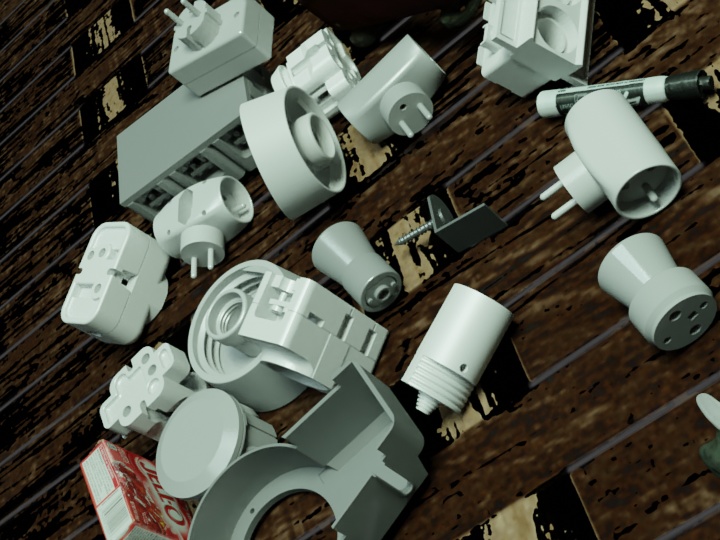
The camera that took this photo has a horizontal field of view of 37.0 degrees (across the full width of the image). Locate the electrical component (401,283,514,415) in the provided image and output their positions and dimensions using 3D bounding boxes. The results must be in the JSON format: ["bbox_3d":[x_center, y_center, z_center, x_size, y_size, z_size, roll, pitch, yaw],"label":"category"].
[{"bbox_3d":[0.059,0.054,0.679,0.043,0.043,0.081,23,81,47],"label":"electrical component"}]

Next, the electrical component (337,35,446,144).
[{"bbox_3d":[0.031,-0.128,0.819,0.077,0.044,0.079,-43,44,12],"label":"electrical component"}]

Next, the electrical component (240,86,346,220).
[{"bbox_3d":[-0.055,-0.091,0.836,0.064,0.099,0.099,-23,51,22],"label":"electrical component"}]

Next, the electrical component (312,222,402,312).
[{"bbox_3d":[0.000,0.000,0.769,0.044,0.044,0.065,-49,48,6],"label":"electrical component"}]

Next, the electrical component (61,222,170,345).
[{"bbox_3d":[-0.207,0.014,0.928,0.054,0.059,0.095,1,65,42],"label":"electrical component"}]

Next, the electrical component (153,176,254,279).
[{"bbox_3d":[-0.132,-0.029,0.901,0.077,0.043,0.079,-26,50,28],"label":"electrical component"}]

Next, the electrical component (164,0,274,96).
[{"bbox_3d":[-0.127,-0.195,0.884,0.083,0.076,0.047,-20,52,31],"label":"electrical component"}]

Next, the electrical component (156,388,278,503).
[{"bbox_3d":[-0.103,0.130,0.769,0.080,0.051,0.080,-22,52,30],"label":"electrical component"}]

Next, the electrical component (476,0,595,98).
[{"bbox_3d":[0.124,-0.189,0.759,0.063,0.079,0.121,-30,44,54],"label":"electrical component"}]

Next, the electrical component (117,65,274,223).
[{"bbox_3d":[-0.138,-0.113,0.945,0.150,0.062,0.089,-32,47,22],"label":"electrical component"}]

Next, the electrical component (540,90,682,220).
[{"bbox_3d":[0.149,-0.062,0.673,0.079,0.044,0.077,-38,45,17],"label":"electrical component"}]

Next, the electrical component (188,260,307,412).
[{"bbox_3d":[-0.080,0.044,0.796,0.108,0.060,0.108,-22,52,30],"label":"electrical component"}]

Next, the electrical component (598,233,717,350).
[{"bbox_3d":[0.168,0.012,0.609,0.045,0.045,0.055,-44,44,12],"label":"electrical component"}]

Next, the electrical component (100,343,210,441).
[{"bbox_3d":[-0.151,0.099,0.827,0.078,0.057,0.058,-44,44,11],"label":"electrical component"}]

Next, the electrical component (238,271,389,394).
[{"bbox_3d":[-0.032,0.047,0.730,0.050,0.089,0.055,9,71,44],"label":"electrical component"}]

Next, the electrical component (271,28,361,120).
[{"bbox_3d":[-0.036,-0.155,0.886,0.057,0.058,0.078,-34,46,17],"label":"electrical component"}]
